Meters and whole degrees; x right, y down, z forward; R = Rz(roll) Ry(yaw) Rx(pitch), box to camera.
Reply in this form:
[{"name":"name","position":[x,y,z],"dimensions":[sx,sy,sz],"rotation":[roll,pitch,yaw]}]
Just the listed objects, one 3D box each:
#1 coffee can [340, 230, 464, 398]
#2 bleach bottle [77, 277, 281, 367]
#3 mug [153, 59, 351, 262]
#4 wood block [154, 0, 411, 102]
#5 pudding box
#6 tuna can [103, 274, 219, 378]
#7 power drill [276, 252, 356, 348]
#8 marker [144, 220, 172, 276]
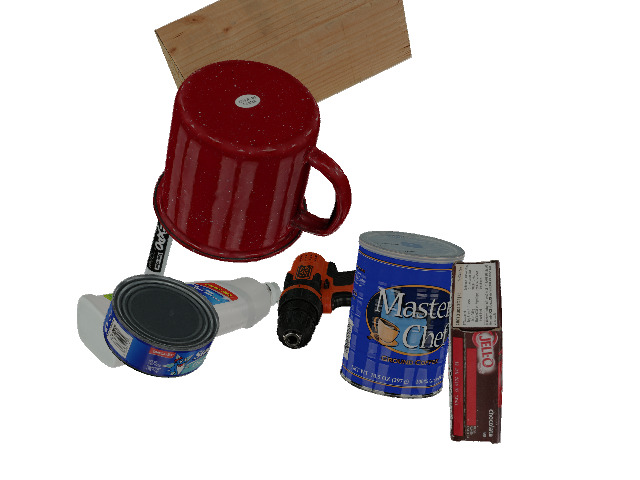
[{"name":"coffee can","position":[0.079,0.070,1.040],"dimensions":[0.103,0.140,0.103],"rotation":[7,12,-2]},{"name":"bleach bottle","position":[-0.163,0.086,1.310],"dimensions":[0.250,0.068,0.103],"rotation":[-12,30,-35]},{"name":"mug","position":[-0.036,-0.043,0.607],"dimensions":[0.117,0.082,0.093],"rotation":[28,48,12]},{"name":"wood block","position":[-0.032,-0.179,0.973],"dimensions":[0.206,0.090,0.091],"rotation":[-26,-38,-7]},{"name":"pudding box","position":[0.111,0.076,0.759],"dimensions":[0.039,0.090,0.113],"rotation":[0,24,6]},{"name":"tuna can","position":[-0.124,0.066,0.828],"dimensions":[0.086,0.034,0.086],"rotation":[18,31,-12]},{"name":"power drill","position":[0.046,0.068,1.235],"dimensions":[0.188,0.057,0.184],"rotation":[1,27,6]},{"name":"marker","position":[-0.150,-0.009,1.031],"dimensions":[0.020,0.121,0.020],"rotation":[13,35,-10]}]
